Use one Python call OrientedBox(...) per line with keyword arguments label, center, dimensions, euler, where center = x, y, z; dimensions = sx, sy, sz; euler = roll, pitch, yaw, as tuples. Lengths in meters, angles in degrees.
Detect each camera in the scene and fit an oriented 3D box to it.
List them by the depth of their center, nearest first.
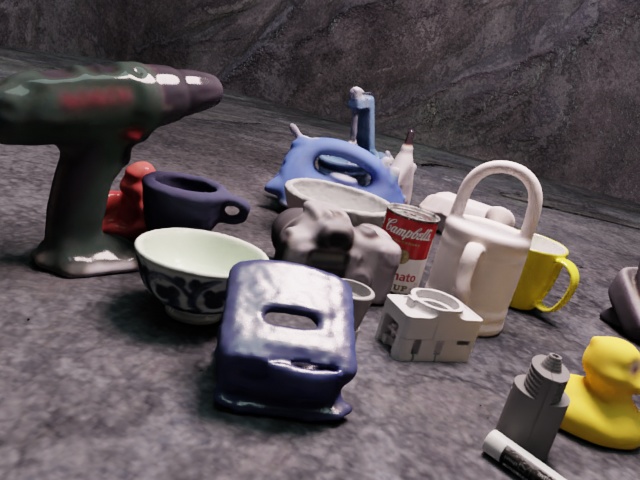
OrientedBox(label="camera", center=(0.006, 0.002, 0.677), dimensions=(0.143, 0.101, 0.136), euler=(6, 19, -24))

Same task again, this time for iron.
OrientedBox(label="iron", center=(0.046, -0.099, 0.962), dimensions=(0.258, 0.141, 0.118), euler=(14, 17, 0))

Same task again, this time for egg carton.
OrientedBox(label="egg carton", center=(0.264, -0.041, 1.078), dimensions=(0.150, 0.069, 0.107), euler=(22, 18, 24))

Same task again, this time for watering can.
OrientedBox(label="watering can", center=(0.191, 0.001, 0.669), dimensions=(0.101, 0.194, 0.173), euler=(14, 17, 0))

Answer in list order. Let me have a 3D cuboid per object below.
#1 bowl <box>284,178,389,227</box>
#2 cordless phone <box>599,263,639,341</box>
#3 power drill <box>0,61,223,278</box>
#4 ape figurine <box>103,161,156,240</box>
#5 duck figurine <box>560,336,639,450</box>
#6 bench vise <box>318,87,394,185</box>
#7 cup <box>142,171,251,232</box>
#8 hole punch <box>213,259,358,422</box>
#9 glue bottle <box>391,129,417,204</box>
OrientedBox(label="bowl", center=(0.022, -0.034, 0.850), dimensions=(0.167, 0.075, 0.167), euler=(13, 17, -4))
OrientedBox(label="cordless phone", center=(0.477, 0.045, 0.775), dimensions=(0.148, 0.185, 0.094), euler=(4, 19, -29))
OrientedBox(label="power drill", center=(-0.207, -0.075, 0.566), dimensions=(0.075, 0.208, 0.230), euler=(27, 21, 37))
OrientedBox(label="ape figurine", center=(-0.216, -0.048, 0.673), dimensions=(0.077, 0.092, 0.076), euler=(27, 21, 35))
OrientedBox(label="duck figurine", center=(0.243, 0.124, 0.505), dimensions=(0.104, 0.086, 0.078), euler=(19, 18, 15))
OrientedBox(label="bench vise", center=(0.073, -0.186, 1.127), dimensions=(0.121, 0.220, 0.208), euler=(20, 18, 20))
OrientedBox(label="cup", center=(-0.140, -0.017, 0.629), dimensions=(0.118, 0.095, 0.091), euler=(13, 17, -4))
OrientedBox(label="hole punch", center=(-0.024, 0.074, 0.440), dimensions=(0.109, 0.091, 0.101), euler=(10, 17, -12))
OrientedBox(label="glue bottle", center=(0.145, -0.116, 1.043), dimensions=(0.037, 0.173, 0.078), euler=(28, 22, 38))
